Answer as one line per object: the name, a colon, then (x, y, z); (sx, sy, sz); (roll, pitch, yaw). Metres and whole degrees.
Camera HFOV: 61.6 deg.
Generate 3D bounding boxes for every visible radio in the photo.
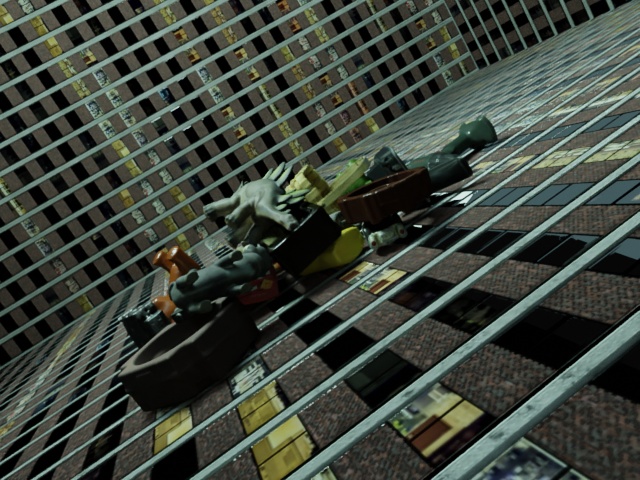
radio: (-0.051, -0.012, 1.074); (0.131, 0.073, 0.230); (-43, 18, -6)

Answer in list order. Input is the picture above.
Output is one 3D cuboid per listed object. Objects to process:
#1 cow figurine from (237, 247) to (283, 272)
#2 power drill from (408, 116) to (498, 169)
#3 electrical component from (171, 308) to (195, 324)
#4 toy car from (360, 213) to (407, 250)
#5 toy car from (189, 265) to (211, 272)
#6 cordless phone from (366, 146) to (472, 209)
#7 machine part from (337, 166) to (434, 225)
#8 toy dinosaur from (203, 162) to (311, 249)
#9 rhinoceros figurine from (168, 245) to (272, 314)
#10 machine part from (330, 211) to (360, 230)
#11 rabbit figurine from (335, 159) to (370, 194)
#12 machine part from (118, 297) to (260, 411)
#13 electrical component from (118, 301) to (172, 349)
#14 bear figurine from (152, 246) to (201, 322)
cow figurine: (-0.159, 0.051, 1.377); (0.127, 0.085, 0.195); (-24, 12, 2)
power drill: (0.319, -0.203, 1.259); (0.207, 0.086, 0.232); (-43, 11, -18)
electrical component: (-0.234, 0.123, 0.955); (0.094, 0.021, 0.063); (-24, 13, 31)
toy car: (0.118, -0.024, 1.031); (0.073, 0.056, 0.202); (-23, 13, 4)
toy car: (-0.282, 0.130, 1.306); (0.103, 0.109, 0.161); (-47, -2, 14)
cordless phone: (0.201, -0.143, 1.083); (0.184, 0.146, 0.089); (-24, 19, 47)
machine part: (0.123, -0.081, 1.000); (0.179, 0.056, 0.179); (-21, 11, 4)
toy dinosaur: (-0.133, -0.075, 1.125); (0.198, 0.105, 0.472); (-37, 24, -16)
rhinoceros figurine: (-0.160, 0.066, 0.911); (0.190, 0.073, 0.112); (-27, 1, -34)
machine part: (-0.002, -0.004, 1.205); (0.243, 0.079, 0.079); (-23, 13, 39)
rabbit figurine: (0.062, -0.128, 1.466); (0.159, 0.121, 0.170); (-32, 6, 35)
machine part: (-0.216, 0.188, 0.903); (0.201, 0.087, 0.201); (-25, 14, 32)
electrical component: (-0.387, 0.201, 1.219); (0.134, 0.114, 0.058); (-21, 17, 49)
bear figurine: (-0.388, 0.133, 1.374); (0.120, 0.131, 0.196); (-11, 45, 48)
